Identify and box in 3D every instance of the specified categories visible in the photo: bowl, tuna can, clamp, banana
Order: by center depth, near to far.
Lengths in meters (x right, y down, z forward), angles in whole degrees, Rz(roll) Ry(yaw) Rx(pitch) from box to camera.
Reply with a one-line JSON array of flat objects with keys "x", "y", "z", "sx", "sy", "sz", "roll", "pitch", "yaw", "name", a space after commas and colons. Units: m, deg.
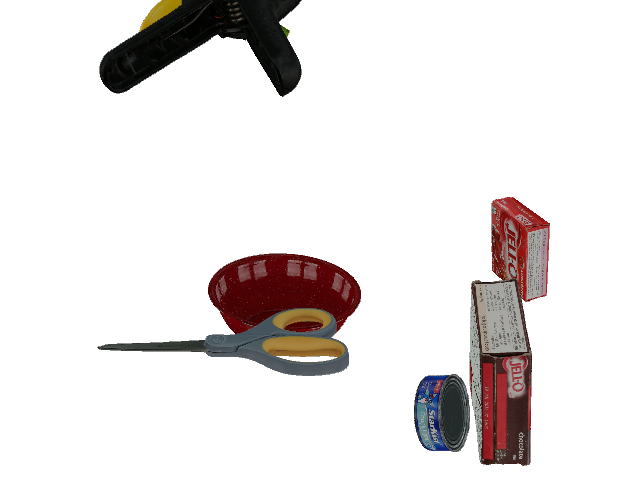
[{"x": -0.046, "y": -0.139, "z": 0.654, "sx": 0.120, "sy": 0.039, "sz": 0.171, "roll": 14, "pitch": 49, "yaw": 17, "name": "clamp"}, {"x": -0.109, "y": -0.212, "z": 1.011, "sx": 0.070, "sy": 0.037, "sz": 0.197, "roll": 46, "pitch": 39, "yaw": 19, "name": "banana"}, {"x": -0.039, "y": 0.074, "z": 1.134, "sx": 0.162, "sy": 0.055, "sz": 0.162, "roll": 3, "pitch": 28, "yaw": -2, "name": "bowl"}, {"x": 0.136, "y": 0.192, "z": 1.192, "sx": 0.034, "sy": 0.086, "sz": 0.086, "roll": -5, "pitch": -2, "yaw": 29, "name": "tuna can"}]

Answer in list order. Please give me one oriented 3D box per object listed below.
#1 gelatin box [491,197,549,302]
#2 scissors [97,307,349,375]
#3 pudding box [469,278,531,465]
[{"x": 0.209, "y": 0.008, "z": 1.124, "sx": 0.030, "sy": 0.089, "sz": 0.073, "roll": -14, "pitch": 30, "yaw": -16, "name": "gelatin box"}, {"x": -0.072, "y": 0.078, "z": 0.884, "sx": 0.202, "sy": 0.016, "sz": 0.096, "roll": 6, "pitch": 27, "yaw": 11, "name": "scissors"}, {"x": 0.128, "y": 0.091, "z": 0.758, "sx": 0.039, "sy": 0.090, "sz": 0.113, "roll": -1, "pitch": 25, "yaw": 4, "name": "pudding box"}]
